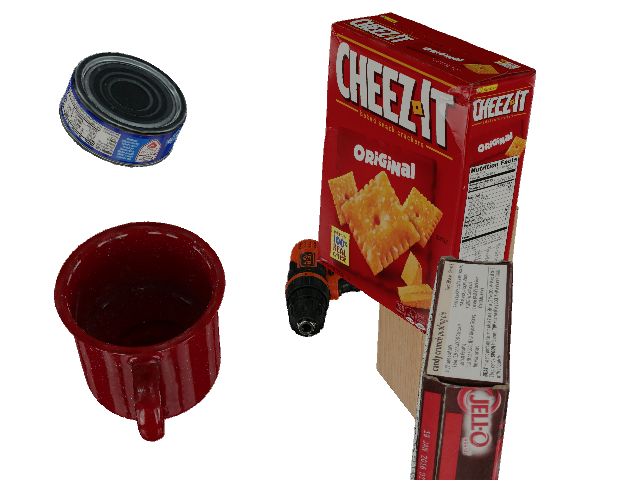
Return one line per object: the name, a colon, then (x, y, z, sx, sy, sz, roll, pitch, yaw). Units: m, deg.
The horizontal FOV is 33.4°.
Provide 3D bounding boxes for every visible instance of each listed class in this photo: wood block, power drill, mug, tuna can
wood block: (0.113, 0.050, 0.982, 0.090, 0.206, 0.091, -10, 31, -19)
power drill: (0.052, 0.050, 1.238, 0.187, 0.057, 0.184, -2, 28, 1)
mug: (-0.097, 0.059, 0.605, 0.093, 0.117, 0.081, -7, -40, -8)
tuna can: (-0.139, -0.094, 0.757, 0.085, 0.086, 0.034, 0, -40, -34)

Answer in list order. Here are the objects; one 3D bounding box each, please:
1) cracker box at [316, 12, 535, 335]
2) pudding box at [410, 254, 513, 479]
cracker box: (0.072, -0.050, 0.832, 0.071, 0.214, 0.164, -17, 34, -33)
pudding box: (0.063, 0.070, 0.471, 0.039, 0.090, 0.113, 6, 26, 6)
